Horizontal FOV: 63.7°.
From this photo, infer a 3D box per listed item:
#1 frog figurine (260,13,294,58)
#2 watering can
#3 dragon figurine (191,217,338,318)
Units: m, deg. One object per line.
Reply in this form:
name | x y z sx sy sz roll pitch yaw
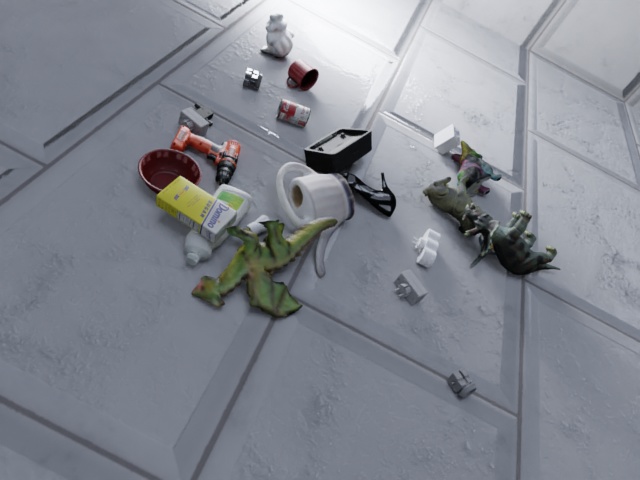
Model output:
frog figurine | -0.152 -0.782 1.965 0.139 0.156 0.124 -26 67 -40
watering can | 0.004 -0.073 1.453 0.226 0.102 0.352 -13 70 -34
dragon figurine | -0.110 0.070 1.262 0.412 0.121 0.245 -7 79 -26
